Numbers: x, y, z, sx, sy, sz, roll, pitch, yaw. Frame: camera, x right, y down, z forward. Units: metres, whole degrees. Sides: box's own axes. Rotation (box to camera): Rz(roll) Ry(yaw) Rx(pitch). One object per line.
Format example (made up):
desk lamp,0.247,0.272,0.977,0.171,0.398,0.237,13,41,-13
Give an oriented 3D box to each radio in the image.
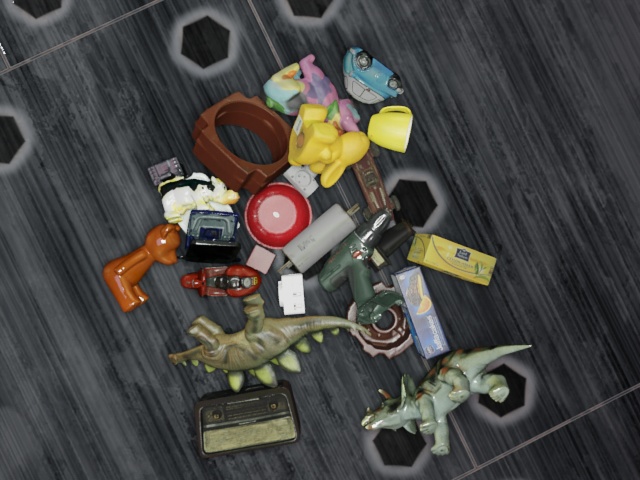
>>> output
radio,-0.165,0.405,1.228,0.230,0.073,0.131,-9,89,-3

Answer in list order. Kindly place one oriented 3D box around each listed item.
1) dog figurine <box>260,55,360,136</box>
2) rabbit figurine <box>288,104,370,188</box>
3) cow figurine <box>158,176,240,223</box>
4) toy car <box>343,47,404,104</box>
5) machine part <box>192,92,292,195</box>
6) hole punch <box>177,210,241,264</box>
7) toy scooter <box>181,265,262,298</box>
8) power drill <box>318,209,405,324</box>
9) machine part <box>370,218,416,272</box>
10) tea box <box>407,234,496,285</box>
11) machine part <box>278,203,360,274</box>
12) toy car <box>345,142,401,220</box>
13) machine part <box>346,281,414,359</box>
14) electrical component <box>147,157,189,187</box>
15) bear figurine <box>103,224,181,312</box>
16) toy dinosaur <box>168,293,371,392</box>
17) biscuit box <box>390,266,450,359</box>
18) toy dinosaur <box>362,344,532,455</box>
dog figurine,-0.007,-0.296,1.219,0.191,0.108,0.219,-42,96,-34
rabbit figurine,0.027,-0.196,1.166,0.173,0.122,0.162,-1,126,-29
cow figurine,-0.266,-0.101,1.180,0.167,0.068,0.098,-15,82,-3
toy car,0.111,-0.371,1.250,0.161,0.109,0.103,34,111,-12
machine part,-0.165,-0.213,1.191,0.201,0.087,0.201,42,49,0
hole punch,-0.234,-0.004,1.164,0.142,0.115,0.092,1,64,-22
toy scooter,-0.225,0.093,1.204,0.184,0.135,0.075,-1,88,-3
power drill,0.104,0.065,1.183,0.232,0.086,0.207,-42,53,19
machine part,0.163,0.008,1.268,0.139,0.039,0.084,-42,82,0
tea box,0.299,0.043,1.225,0.169,0.098,0.068,20,88,-12
machine part,-0.003,-0.004,1.238,0.243,0.079,0.079,-39,90,-4
toy car,0.120,-0.131,1.253,0.089,0.053,0.202,-23,97,-5
machine part,0.149,0.185,1.253,0.179,0.056,0.179,0,88,-3
electrical component,-0.347,-0.152,1.213,0.075,0.119,0.047,-23,90,0
bear figurine,-0.380,0.054,1.211,0.196,0.120,0.132,-33,94,-7
toy dinosaur,-0.130,0.224,1.203,0.472,0.105,0.198,-18,106,14
biscuit box,0.223,0.161,1.202,0.063,0.059,0.202,-20,90,-5
toy dinosaur,0.276,0.310,1.156,0.131,0.192,0.405,37,109,-24
